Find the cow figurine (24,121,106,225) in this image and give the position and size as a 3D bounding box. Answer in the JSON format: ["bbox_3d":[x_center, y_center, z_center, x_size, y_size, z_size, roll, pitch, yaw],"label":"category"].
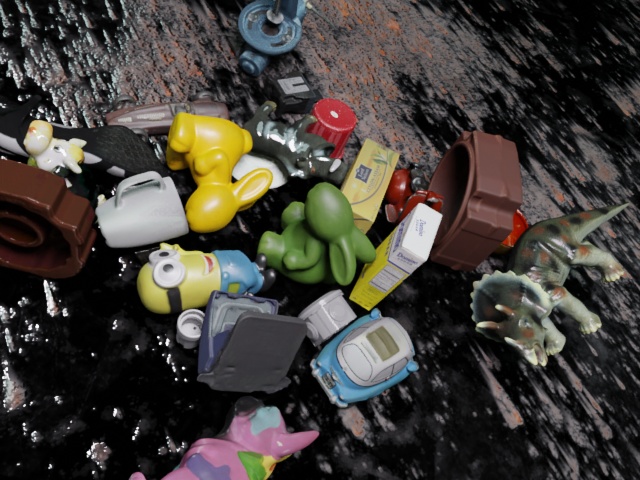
[{"bbox_3d":[-0.331,-0.077,0.700,0.098,0.167,0.068,7,51,-16],"label":"cow figurine"}]

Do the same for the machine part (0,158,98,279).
[{"bbox_3d":[-0.362,-0.024,0.654,0.179,0.179,0.056,16,51,-12],"label":"machine part"}]

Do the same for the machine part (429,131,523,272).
[{"bbox_3d":[0.246,-0.066,0.906,0.087,0.201,0.201,14,54,-10],"label":"machine part"}]

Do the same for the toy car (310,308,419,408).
[{"bbox_3d":[0.071,0.156,0.750,0.161,0.103,0.109,-21,67,-34],"label":"toy car"}]

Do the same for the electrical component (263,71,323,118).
[{"bbox_3d":[-0.041,-0.280,1.031,0.119,0.047,0.075,-14,65,-27],"label":"electrical component"}]

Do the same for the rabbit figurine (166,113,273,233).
[{"bbox_3d":[-0.163,-0.091,0.832,0.162,0.122,0.173,8,69,-27],"label":"rabbit figurine"}]

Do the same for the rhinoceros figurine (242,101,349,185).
[{"bbox_3d":[-0.040,-0.153,0.902,0.190,0.073,0.112,24,51,-6],"label":"rhinoceros figurine"}]

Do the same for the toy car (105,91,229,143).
[{"bbox_3d":[-0.248,-0.206,0.895,0.202,0.053,0.089,-10,65,-28],"label":"toy car"}]

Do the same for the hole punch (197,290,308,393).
[{"bbox_3d":[-0.095,0.129,0.693,0.142,0.115,0.092,16,13,-43],"label":"hole punch"}]

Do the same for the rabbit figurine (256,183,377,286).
[{"bbox_3d":[-0.002,-0.002,0.782,0.159,0.170,0.121,43,53,9],"label":"rabbit figurine"}]

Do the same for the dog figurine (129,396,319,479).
[{"bbox_3d":[-0.097,0.282,0.595,0.219,0.108,0.192,-12,62,-31],"label":"dog figurine"}]

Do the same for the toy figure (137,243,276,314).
[{"bbox_3d":[-0.156,0.058,0.736,0.180,0.089,0.082,1,16,-32],"label":"toy figure"}]

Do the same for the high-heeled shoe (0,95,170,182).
[{"bbox_3d":[-0.363,-0.122,0.801,0.248,0.145,0.086,34,41,-35],"label":"high-heeled shoe"}]

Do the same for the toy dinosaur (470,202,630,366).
[{"bbox_3d":[0.383,0.045,0.902,0.192,0.131,0.405,35,64,-5],"label":"toy dinosaur"}]

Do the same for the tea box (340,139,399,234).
[{"bbox_3d":[0.068,-0.077,0.908,0.068,0.098,0.170,28,54,-3],"label":"tea box"}]

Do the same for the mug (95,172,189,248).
[{"bbox_3d":[-0.238,-0.037,0.707,0.107,0.109,0.081,-22,60,-17],"label":"mug"}]

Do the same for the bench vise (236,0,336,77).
[{"bbox_3d":[-0.070,-0.426,1.009,0.129,0.240,0.223,42,68,4],"label":"bench vise"}]

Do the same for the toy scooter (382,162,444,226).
[{"bbox_3d":[0.158,-0.066,0.913,0.075,0.135,0.184,10,54,-14],"label":"toy scooter"}]

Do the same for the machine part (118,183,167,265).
[{"bbox_3d":[-0.251,-0.028,0.782,0.084,0.039,0.139,1,56,-28],"label":"machine part"}]
